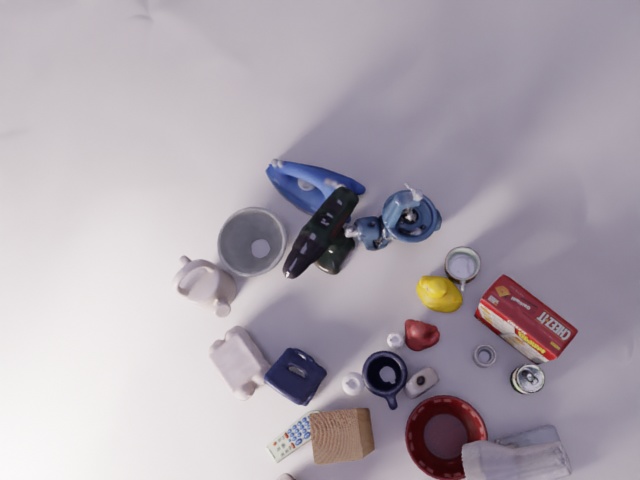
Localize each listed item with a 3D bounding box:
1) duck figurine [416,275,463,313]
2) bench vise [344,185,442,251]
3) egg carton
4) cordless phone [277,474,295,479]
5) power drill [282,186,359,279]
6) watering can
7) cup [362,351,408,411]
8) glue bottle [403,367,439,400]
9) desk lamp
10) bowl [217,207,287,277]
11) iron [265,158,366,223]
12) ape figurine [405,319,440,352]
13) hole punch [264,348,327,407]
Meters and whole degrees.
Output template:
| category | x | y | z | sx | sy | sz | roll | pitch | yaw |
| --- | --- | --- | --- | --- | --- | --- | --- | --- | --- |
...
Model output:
| category | x | y | z | sx | sy | sz | roll | pitch | yaw |
| --- | --- | --- | --- | --- | --- | --- | --- | --- | --- |
| duck figurine | 0.254 | 0.109 | 1.218 | 0.104 | 0.086 | 0.077 | 31 | 82 | 18 |
| bench vise | 0.157 | -0.037 | 1.208 | 0.207 | 0.220 | 0.121 | -30 | 71 | 1 |
| egg carton | -0.176 | 0.272 | 1.260 | 0.107 | 0.069 | 0.150 | -40 | 71 | -2 |
| cordless phone | -0.098 | 0.537 | 1.106 | 0.094 | 0.185 | 0.148 | 36 | 83 | 18 |
| power drill | 0.011 | 0.004 | 1.229 | 0.075 | 0.209 | 0.230 | 28 | 81 | 17 |
| watering can | -0.255 | 0.097 | 1.260 | 0.172 | 0.194 | 0.101 | 24 | 80 | 17 |
| cup | 0.140 | 0.291 | 1.181 | 0.091 | 0.095 | 0.117 | -17 | 71 | 6 |
| glue bottle | 0.199 | 0.282 | 1.131 | 0.078 | 0.173 | 0.037 | -38 | 70 | -2 |
| desk lamp | 0.361 | 0.408 | 1.042 | 0.203 | 0.214 | 0.118 | -18 | 71 | 5 |
| bowl | -0.149 | 0.012 | 1.328 | 0.167 | 0.075 | 0.167 | -3 | 73 | 10 |
| iron | -0.033 | -0.137 | 1.315 | 0.257 | 0.141 | 0.119 | 23 | 79 | 16 |
| ape figurine | 0.208 | 0.194 | 1.198 | 0.076 | 0.092 | 0.077 | -44 | 71 | -4 |
| hole punch | -0.052 | 0.288 | 1.220 | 0.108 | 0.091 | 0.101 | 30 | 81 | 17 |
